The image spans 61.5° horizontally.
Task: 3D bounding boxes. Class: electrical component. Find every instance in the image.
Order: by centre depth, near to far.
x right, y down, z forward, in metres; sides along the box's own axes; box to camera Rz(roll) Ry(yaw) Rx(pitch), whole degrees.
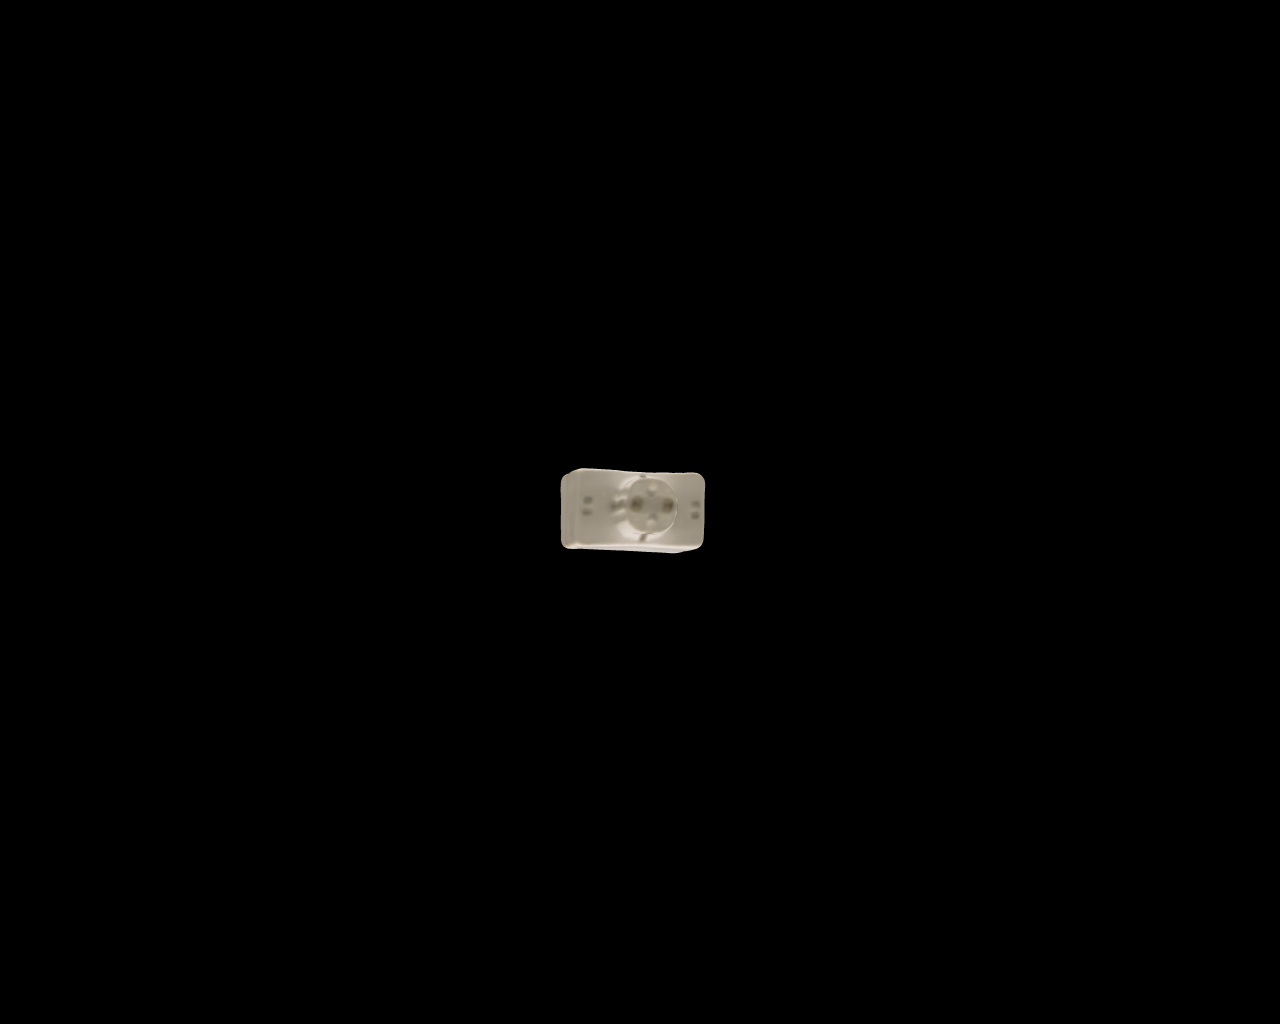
[{"bbox_3d":[0.001,-0.003,0.650,0.083,0.047,0.075,2,-7,-18],"label":"electrical component"}]
